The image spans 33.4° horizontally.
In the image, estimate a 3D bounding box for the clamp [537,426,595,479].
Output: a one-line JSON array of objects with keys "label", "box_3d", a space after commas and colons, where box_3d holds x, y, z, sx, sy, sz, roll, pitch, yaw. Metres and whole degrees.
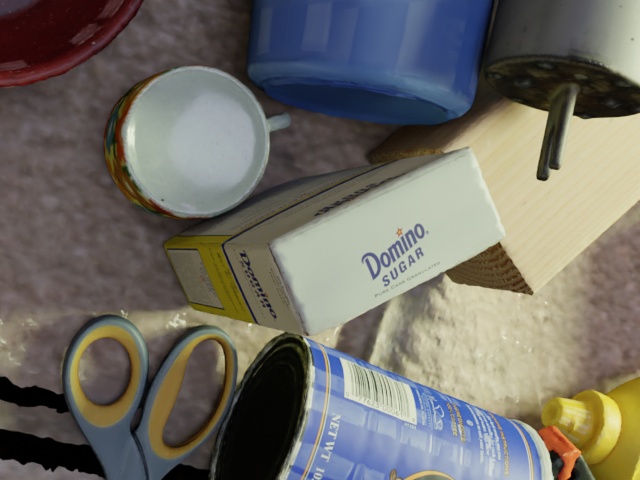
[{"label": "clamp", "box_3d": [0.109, 0.187, 0.586, 0.120, 0.039, 0.171, -13, 111, -22]}]

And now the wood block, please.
[{"label": "wood block", "box_3d": [0.140, -0.072, 0.571, 0.206, 0.090, 0.091, -40, 105, -15]}]

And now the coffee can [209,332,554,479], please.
[{"label": "coffee can", "box_3d": [0.029, 0.117, 0.532, 0.140, 0.103, 0.103, 24, 84, -19]}]

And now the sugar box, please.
[{"label": "sugar box", "box_3d": [-0.003, 0.001, 0.475, 0.093, 0.176, 0.048, -26, 101, -18]}]

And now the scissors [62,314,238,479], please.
[{"label": "scissors", "box_3d": [-0.112, 0.125, 0.527, 0.096, 0.016, 0.201, 33, 81, -17]}]

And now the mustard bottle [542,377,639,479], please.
[{"label": "mustard bottle", "box_3d": [0.210, 0.131, 0.623, 0.191, 0.058, 0.096, 23, 98, -19]}]

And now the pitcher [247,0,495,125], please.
[{"label": "pitcher", "box_3d": [0.027, -0.184, 0.495, 0.149, 0.145, 0.243, 9, 88, 3]}]

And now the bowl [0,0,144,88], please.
[{"label": "bowl", "box_3d": [-0.153, -0.146, 0.476, 0.162, 0.055, 0.162, -1, 93, -20]}]
